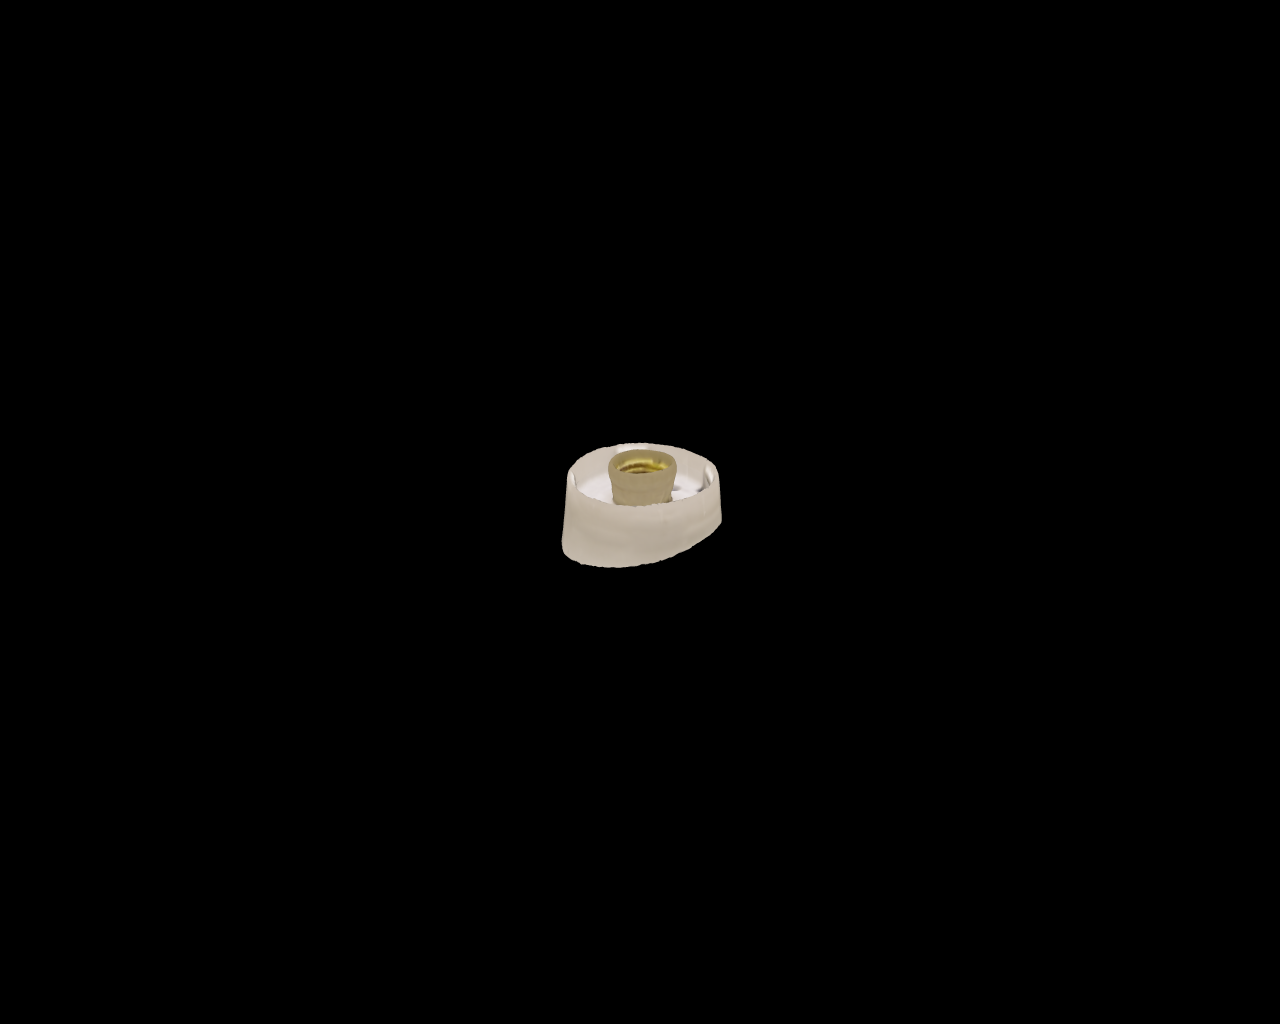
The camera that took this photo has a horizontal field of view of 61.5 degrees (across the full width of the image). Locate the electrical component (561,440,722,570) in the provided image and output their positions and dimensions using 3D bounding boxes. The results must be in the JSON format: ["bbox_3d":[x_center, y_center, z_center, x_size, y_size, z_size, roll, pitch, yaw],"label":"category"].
[{"bbox_3d":[0.001,-0.003,0.650,0.099,0.064,0.099,0,27,0],"label":"electrical component"}]
